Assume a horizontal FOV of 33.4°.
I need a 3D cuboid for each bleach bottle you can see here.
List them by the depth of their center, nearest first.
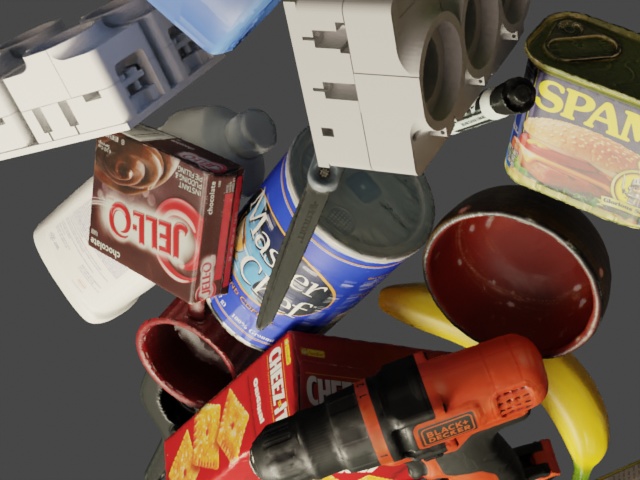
[{"bbox_3d":[-0.114,-0.023,0.787,0.251,0.068,0.102,-28,97,43],"label":"bleach bottle"}]

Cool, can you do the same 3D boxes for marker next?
[{"bbox_3d":[0.090,-0.073,0.588,0.020,0.020,0.121,46,173,-7],"label":"marker"}]

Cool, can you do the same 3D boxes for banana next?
[{"bbox_3d":[0.129,0.086,0.717,0.198,0.037,0.069,45,96,1],"label":"banana"}]

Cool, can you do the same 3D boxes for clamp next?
[{"bbox_3d":[0.097,0.194,0.800,0.172,0.120,0.039,-42,58,35],"label":"clamp"},{"bbox_3d":[-0.122,0.176,0.982,0.165,0.036,0.210,3,125,33],"label":"clamp"}]

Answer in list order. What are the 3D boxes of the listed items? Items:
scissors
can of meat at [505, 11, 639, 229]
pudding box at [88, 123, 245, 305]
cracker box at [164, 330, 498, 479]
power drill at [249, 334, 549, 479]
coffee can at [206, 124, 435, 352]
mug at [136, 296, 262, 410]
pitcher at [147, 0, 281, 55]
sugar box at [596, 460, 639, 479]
[{"bbox_3d":[0.023,-0.042,0.614,0.096,0.202,0.016,6,170,4],"label":"scissors"},{"bbox_3d":[0.154,-0.062,0.572,0.102,0.057,0.084,25,139,20],"label":"can of meat"},{"bbox_3d":[-0.103,-0.021,0.699,0.114,0.039,0.090,26,116,38],"label":"pudding box"},{"bbox_3d":[0.001,0.148,0.787,0.164,0.072,0.214,10,147,-29],"label":"cracker box"},{"bbox_3d":[0.065,0.151,0.679,0.184,0.057,0.187,-19,133,4],"label":"power drill"},{"bbox_3d":[-0.005,0.001,0.703,0.103,0.102,0.141,41,138,-2],"label":"coffee can"},{"bbox_3d":[-0.082,0.064,0.826,0.093,0.081,0.117,20,134,20],"label":"mug"},{"bbox_3d":[-0.114,-0.212,0.579,0.242,0.144,0.149,43,153,-9],"label":"pitcher"},{"bbox_3d":[0.199,0.220,0.751,0.176,0.048,0.093,-31,104,26],"label":"sugar box"}]
